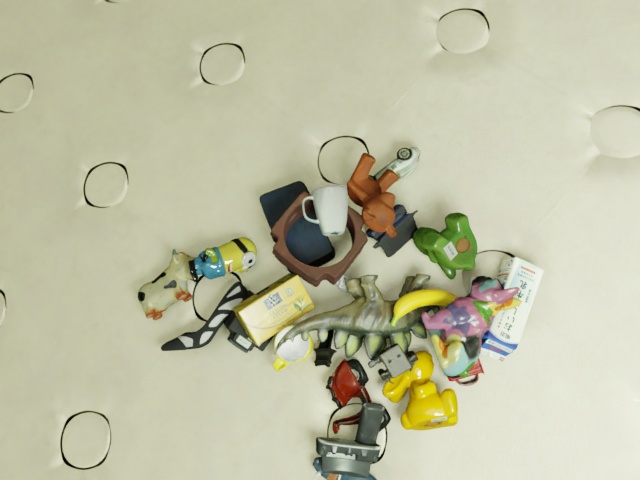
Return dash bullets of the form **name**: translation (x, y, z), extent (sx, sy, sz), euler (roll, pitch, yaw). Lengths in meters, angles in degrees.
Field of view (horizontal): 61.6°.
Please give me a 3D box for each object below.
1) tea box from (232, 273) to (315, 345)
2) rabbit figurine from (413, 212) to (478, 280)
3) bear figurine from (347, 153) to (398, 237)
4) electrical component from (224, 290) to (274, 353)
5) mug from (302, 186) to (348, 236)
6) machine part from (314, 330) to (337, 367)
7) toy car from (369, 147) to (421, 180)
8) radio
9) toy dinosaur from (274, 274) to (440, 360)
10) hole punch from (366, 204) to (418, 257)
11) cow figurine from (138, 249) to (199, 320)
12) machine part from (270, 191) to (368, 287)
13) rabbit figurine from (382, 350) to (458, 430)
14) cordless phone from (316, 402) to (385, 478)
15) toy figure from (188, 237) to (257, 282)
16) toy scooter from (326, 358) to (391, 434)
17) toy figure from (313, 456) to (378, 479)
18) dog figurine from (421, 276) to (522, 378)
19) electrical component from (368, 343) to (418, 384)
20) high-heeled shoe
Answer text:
- **tea box**: translation (-0.111, 0.163, 1.292), extent (0.170, 0.068, 0.098), euler (-33, 103, -18)
- **rabbit figurine**: translation (0.300, 0.010, 1.294), extent (0.159, 0.170, 0.121), euler (45, 80, -21)
- **bear figurine**: translation (0.134, -0.103, 1.253), extent (0.120, 0.196, 0.132), euler (30, 103, -25)
- **electrical component**: translation (-0.169, 0.210, 1.337), extent (0.115, 0.058, 0.134), euler (40, 78, -17)
- **mug**: translation (0.016, -0.064, 1.236), extent (0.109, 0.081, 0.107), euler (-5, 79, -14)
- **machine part**: translation (0.020, 0.241, 1.312), extent (0.039, 0.084, 0.139), euler (22, 70, -17)
- **toy car**: translation (0.181, -0.167, 1.394), extent (0.202, 0.073, 0.056), euler (-37, 68, -1)
- **radio**: translation (-0.058, -0.032, 1.404), extent (0.131, 0.073, 0.229), euler (-25, 74, 2)
- **toy dinosaur**: translation (0.122, 0.181, 1.264), extent (0.472, 0.105, 0.198), euler (-4, 78, -8)
- **hole punch**: translation (0.174, -0.034, 1.342), extent (0.142, 0.115, 0.092), euler (-39, 64, -2)
- **cow figurine**: translation (-0.395, 0.111, 1.424), extent (0.195, 0.085, 0.127), euler (-34, 78, 1)
- **machine part**: translation (-0.003, -0.004, 1.302), extent (0.202, 0.087, 0.201), euler (35, 74, 12)
- **rabbit figurine**: translation (0.231, 0.344, 1.241), extent (0.162, 0.121, 0.173), euler (-16, 58, 16)
- **cordless phone**: translation (0.068, 0.428, 1.191), extent (0.147, 0.089, 0.184), euler (8, 119, 0)
- **toy figure**: translation (-0.250, 0.048, 1.388), extent (0.180, 0.082, 0.089), euler (-14, 80, -17)
- **toy scooter**: translation (0.070, 0.380, 1.267), extent (0.135, 0.075, 0.184), euler (-30, 76, 3)
- **toy figure**: translation (0.055, 0.542, 1.232), extent (0.155, 0.064, 0.057), euler (17, 116, 19)
- **dog figurine**: translation (0.341, 0.180, 1.163), extent (0.219, 0.108, 0.192), euler (-25, 52, 11)
- **electrical component**: translation (0.168, 0.276, 1.204), extent (0.102, 0.045, 0.078), euler (-37, 84, -3)
- **high-heeled shoe**: translation (-0.296, 0.197, 1.378), extent (0.249, 0.086, 0.145), euler (-12, 77, -2)
